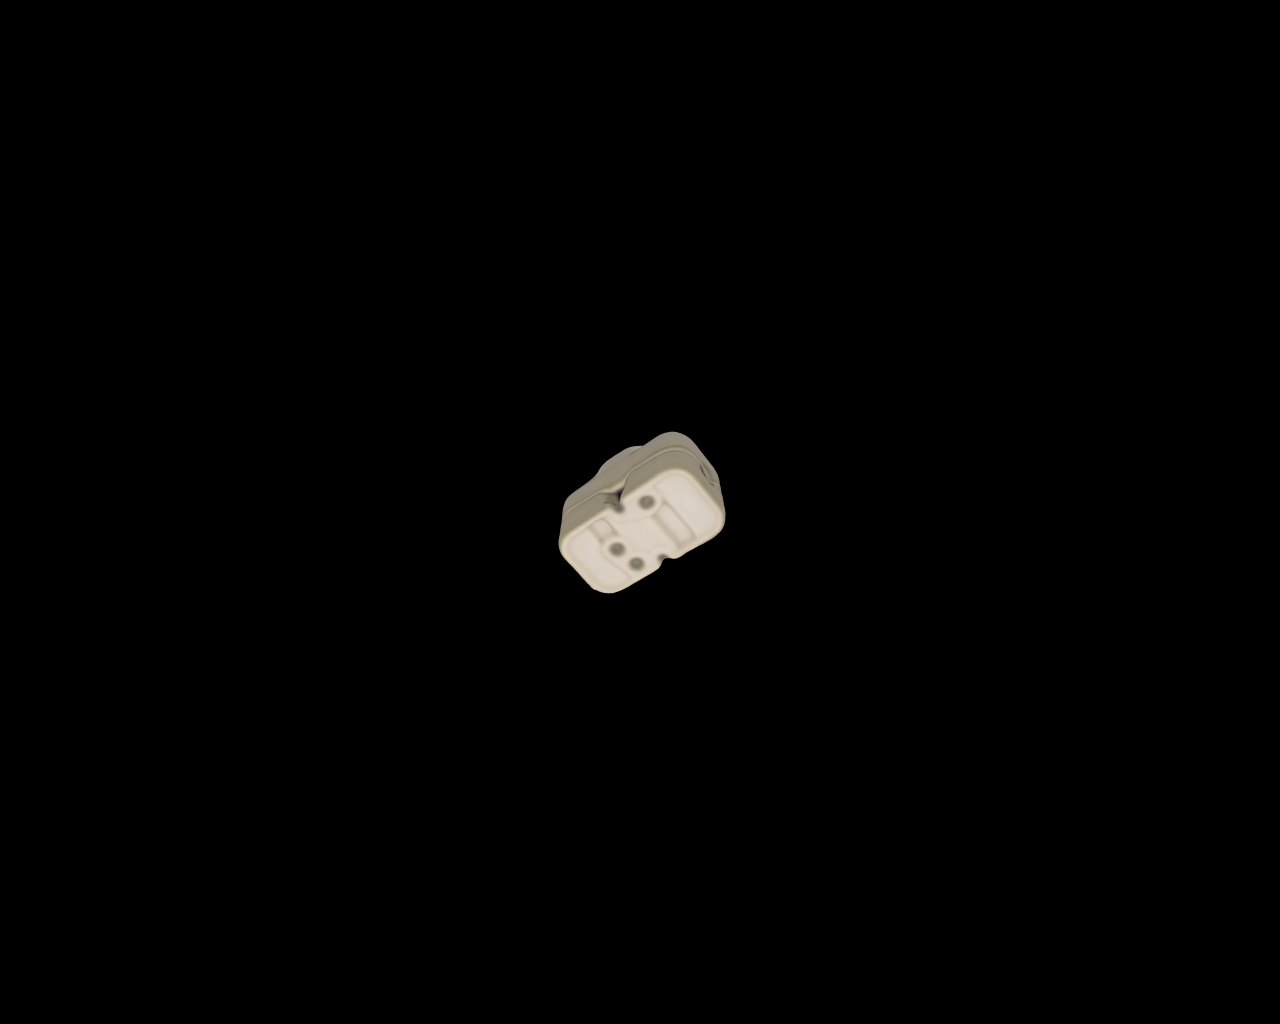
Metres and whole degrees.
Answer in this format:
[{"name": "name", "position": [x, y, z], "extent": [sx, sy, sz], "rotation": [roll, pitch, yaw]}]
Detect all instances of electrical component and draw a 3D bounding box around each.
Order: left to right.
[{"name": "electrical component", "position": [0.001, -0.003, 0.650], "extent": [0.095, 0.053, 0.059], "rotation": [-32, 26, 18]}]
